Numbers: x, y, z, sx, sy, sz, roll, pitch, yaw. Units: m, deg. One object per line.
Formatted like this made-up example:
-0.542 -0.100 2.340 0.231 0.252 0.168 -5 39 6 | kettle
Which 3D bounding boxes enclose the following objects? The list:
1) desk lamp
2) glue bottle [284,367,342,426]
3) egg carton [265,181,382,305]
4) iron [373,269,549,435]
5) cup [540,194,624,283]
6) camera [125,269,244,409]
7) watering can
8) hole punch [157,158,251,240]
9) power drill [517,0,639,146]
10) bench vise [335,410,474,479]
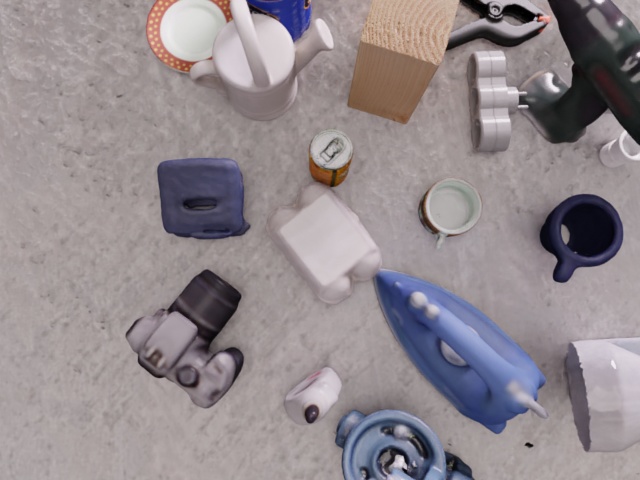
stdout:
0.366 0.168 0.667 0.203 0.213 0.118 -4 84 -2 | desk lamp
-0.008 0.191 0.676 0.078 0.173 0.037 -38 86 -4 | glue bottle
0.007 0.003 0.747 0.107 0.069 0.150 -39 86 -5 | egg carton
0.166 0.124 0.702 0.258 0.141 0.119 43 85 3 | iron
0.321 0.004 0.741 0.091 0.095 0.118 27 84 2 | cup
-0.150 0.116 0.716 0.143 0.101 0.137 37 85 2 | camera
-0.073 -0.229 0.705 0.173 0.194 0.101 -37 86 -4 | watering can
-0.148 -0.051 0.737 0.108 0.091 0.101 -2 84 -1 | hole punch
0.322 -0.201 0.704 0.075 0.208 0.229 -42 87 -5 | power drill
0.121 0.266 0.648 0.207 0.219 0.121 11 84 0 | bench vise
